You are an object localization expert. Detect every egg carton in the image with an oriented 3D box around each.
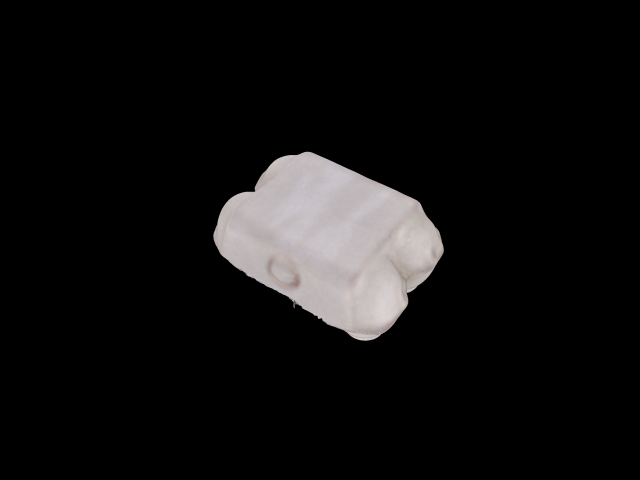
[{"bbox_3d":[0.004,0.001,0.400,0.150,0.069,0.107,27,53,22],"label":"egg carton"}]
